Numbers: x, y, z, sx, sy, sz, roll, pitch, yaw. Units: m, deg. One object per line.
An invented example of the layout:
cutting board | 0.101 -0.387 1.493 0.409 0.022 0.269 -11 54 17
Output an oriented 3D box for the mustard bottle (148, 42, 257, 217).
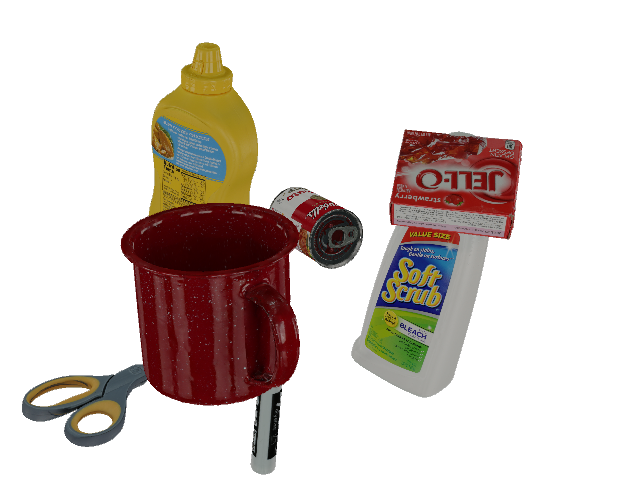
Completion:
mustard bottle | -0.096 -0.068 0.873 0.096 0.192 0.058 25 34 30

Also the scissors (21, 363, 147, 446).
scissors | -0.161 0.133 0.947 0.201 0.016 0.096 -12 35 -34

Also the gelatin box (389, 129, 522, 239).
gelatin box | 0.099 -0.042 0.778 0.089 0.073 0.030 7 -37 10

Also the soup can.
soup can | -0.007 -0.016 1.198 0.068 0.068 0.102 0 17 -31

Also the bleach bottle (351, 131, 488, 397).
bleach bottle | 0.098 0.017 0.972 0.103 0.251 0.067 28 35 28

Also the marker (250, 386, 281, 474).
marker | -0.038 0.120 0.773 0.020 0.121 0.020 5 33 -3

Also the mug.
mug | -0.049 0.038 0.564 0.093 0.081 0.117 -20 30 -36
